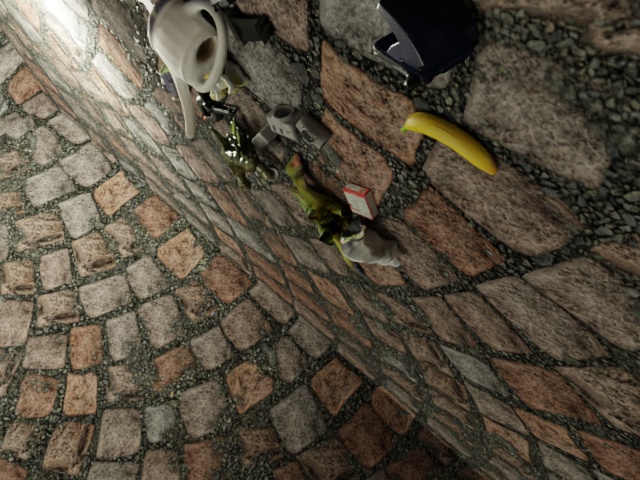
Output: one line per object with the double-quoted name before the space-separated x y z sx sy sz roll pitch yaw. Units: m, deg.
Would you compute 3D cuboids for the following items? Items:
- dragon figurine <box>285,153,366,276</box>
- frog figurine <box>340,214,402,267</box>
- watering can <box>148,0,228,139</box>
"dragon figurine" 0.005 -0.075 1.490 0.247 0.123 0.401 47 167 48
"frog figurine" 0.135 0.023 1.364 0.158 0.122 0.139 45 -173 -22
"watering can" -0.325 -0.429 1.235 0.226 0.105 0.340 45 131 15
